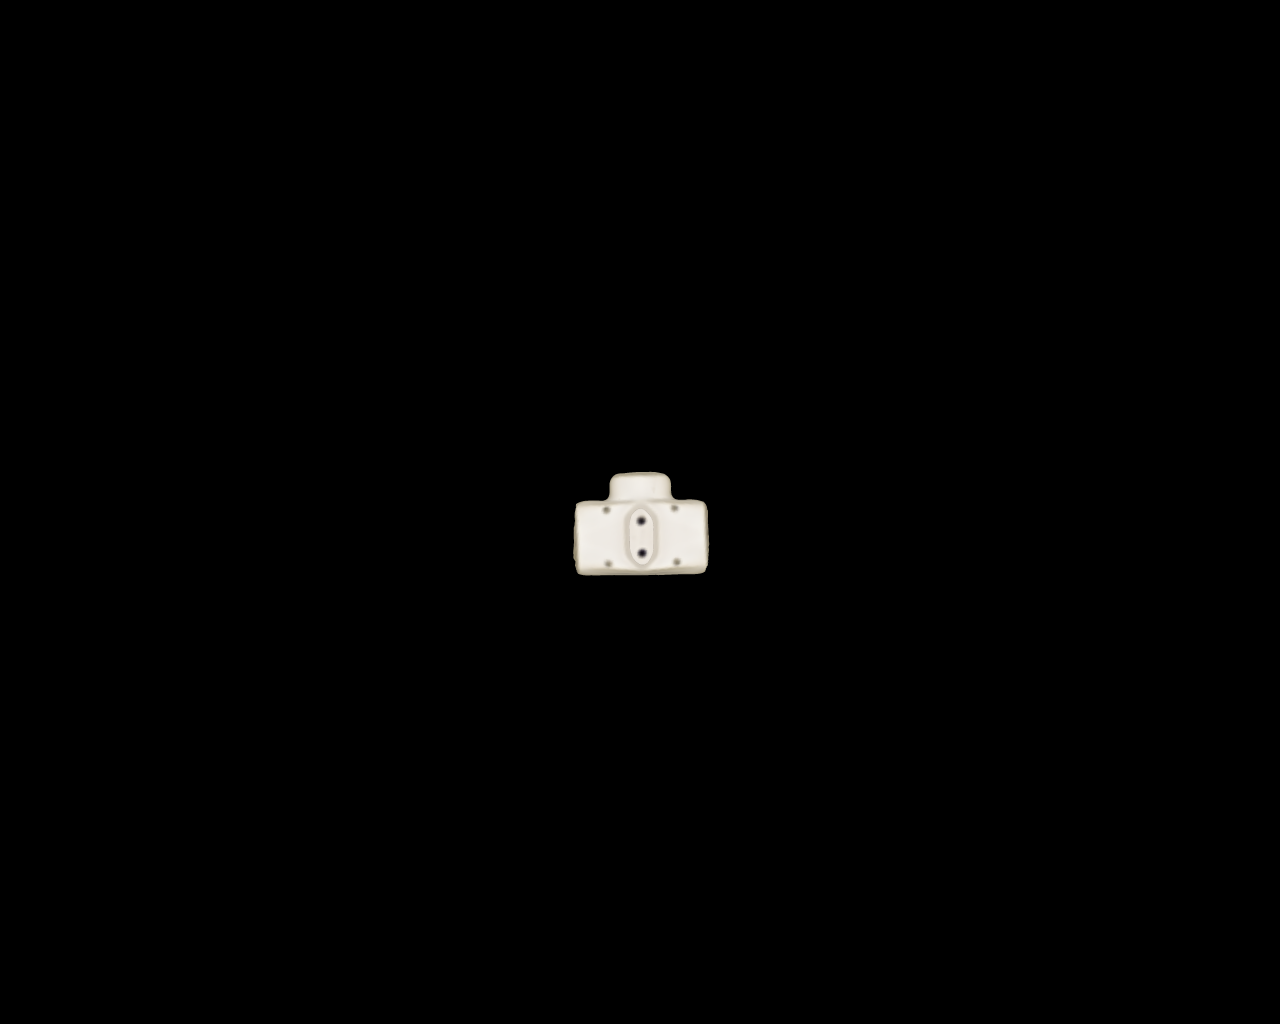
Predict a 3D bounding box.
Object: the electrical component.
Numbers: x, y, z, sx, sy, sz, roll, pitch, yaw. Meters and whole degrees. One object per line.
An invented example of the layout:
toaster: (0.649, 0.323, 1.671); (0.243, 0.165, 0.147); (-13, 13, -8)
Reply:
electrical component: (0.001, -0.003, 0.650); (0.077, 0.079, 0.043); (0, -4, 0)
